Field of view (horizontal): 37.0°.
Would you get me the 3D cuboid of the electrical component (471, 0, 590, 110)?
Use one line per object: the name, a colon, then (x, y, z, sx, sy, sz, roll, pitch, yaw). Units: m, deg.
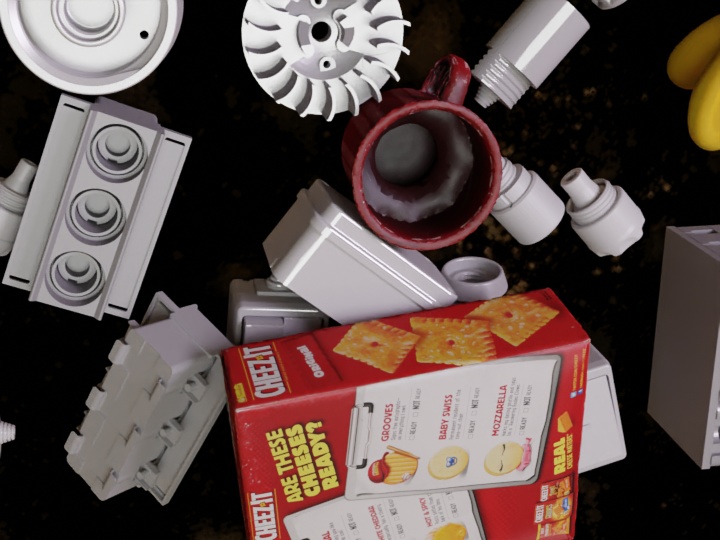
electrical component: (0.103, -0.137, 0.689, 0.043, 0.043, 0.081, 38, 99, -21)

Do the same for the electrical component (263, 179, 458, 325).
electrical component: (0.000, 0.000, 0.698, 0.113, 0.078, 0.057, 36, 100, -21)

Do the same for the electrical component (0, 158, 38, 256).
electrical component: (-0.219, -0.040, 0.664, 0.035, 0.035, 0.061, 30, 99, -20)

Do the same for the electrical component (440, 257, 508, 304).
electrical component: (0.077, 0.024, 0.741, 0.066, 0.048, 0.055, -6, 118, -9)

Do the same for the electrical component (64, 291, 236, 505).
electrical component: (-0.136, 0.087, 0.688, 0.079, 0.063, 0.121, 42, 119, 20)

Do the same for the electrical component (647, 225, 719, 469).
electrical component: (0.258, 0.051, 0.762, 0.062, 0.089, 0.150, -4, 110, -10)

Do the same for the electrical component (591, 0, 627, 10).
electrical component: (0.151, -0.199, 0.676, 0.062, 0.048, 0.048, 38, 99, -14)

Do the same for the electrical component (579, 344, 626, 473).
electrical component: (0.148, 0.095, 0.772, 0.062, 0.061, 0.096, -17, 112, -5)

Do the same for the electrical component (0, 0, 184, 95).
electrical component: (-0.156, -0.153, 0.622, 0.108, 0.060, 0.108, -4, 110, -10)

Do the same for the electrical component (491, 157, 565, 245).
electrical component: (0.103, -0.052, 0.721, 0.040, 0.040, 0.078, -44, 111, 6)

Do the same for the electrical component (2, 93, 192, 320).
electrical component: (-0.161, -0.040, 0.660, 0.079, 0.063, 0.121, 18, 105, -17)

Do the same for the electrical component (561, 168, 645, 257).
electrical component: (0.162, -0.042, 0.735, 0.043, 0.043, 0.062, -42, 110, 5)

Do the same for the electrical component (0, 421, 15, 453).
electrical component: (-0.268, 0.107, 0.702, 0.081, 0.043, 0.043, 0, 109, -11)

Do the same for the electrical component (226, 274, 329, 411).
electrical component: (-0.056, 0.048, 0.714, 0.062, 0.061, 0.096, 2, 109, -12)
